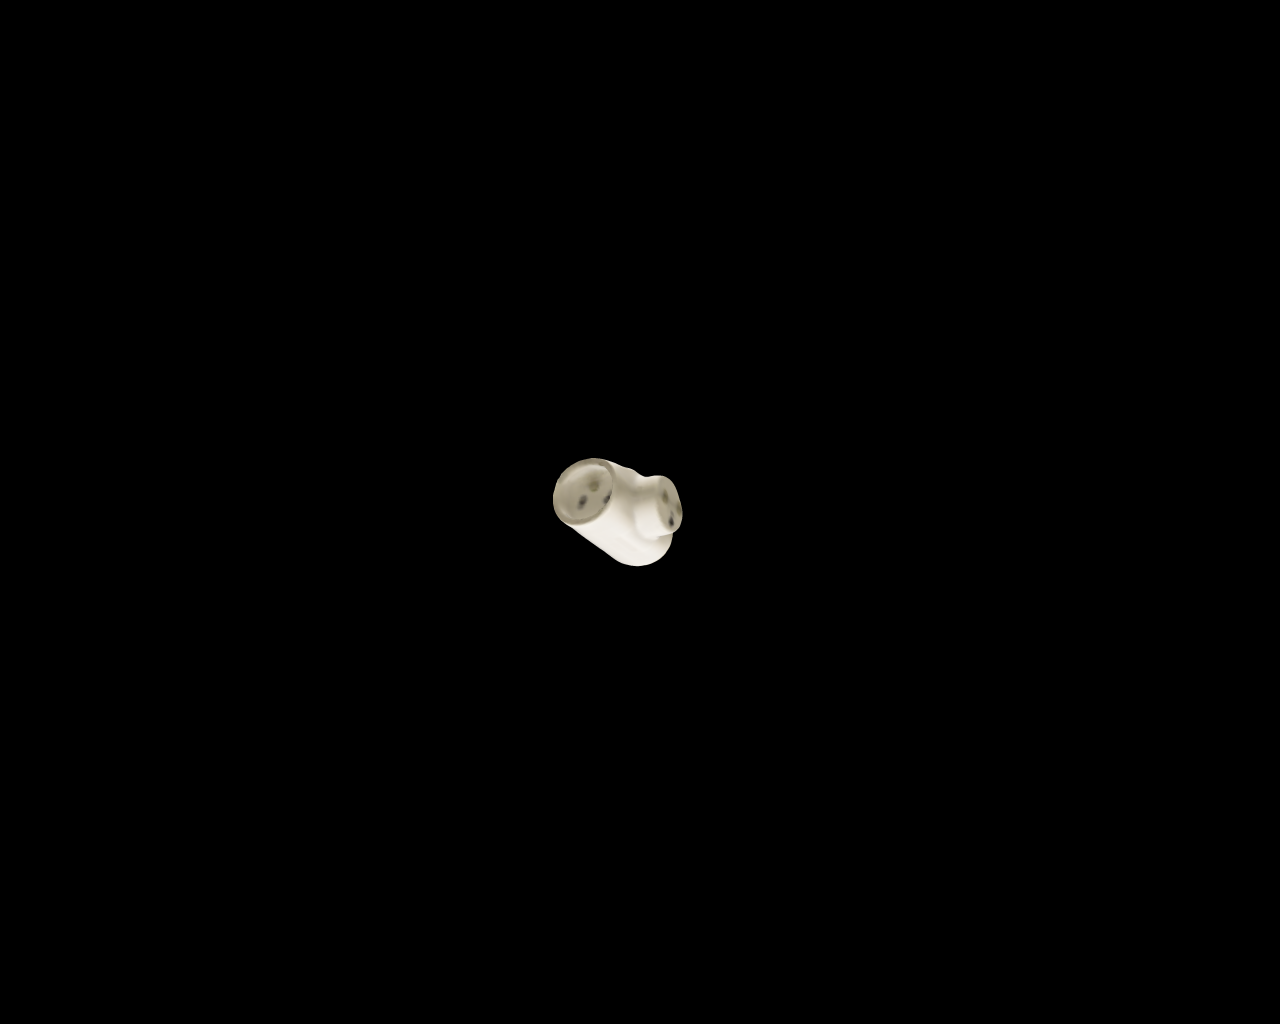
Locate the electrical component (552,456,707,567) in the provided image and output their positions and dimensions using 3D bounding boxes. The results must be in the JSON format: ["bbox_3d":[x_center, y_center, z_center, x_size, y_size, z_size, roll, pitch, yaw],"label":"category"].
[{"bbox_3d":[0.001,-0.003,0.650,0.079,0.043,0.077,-12,-27,25],"label":"electrical component"}]
